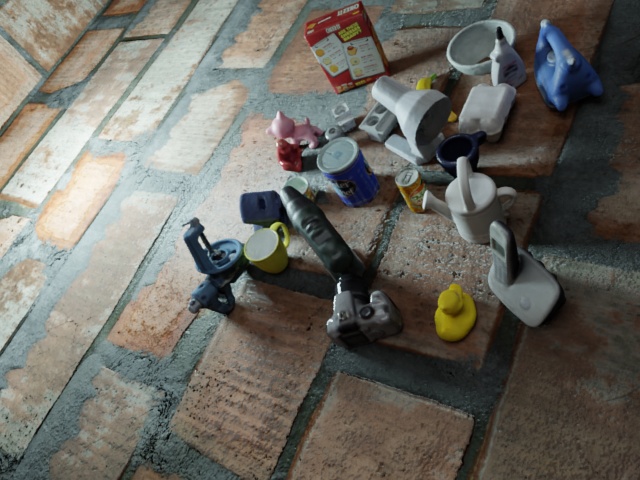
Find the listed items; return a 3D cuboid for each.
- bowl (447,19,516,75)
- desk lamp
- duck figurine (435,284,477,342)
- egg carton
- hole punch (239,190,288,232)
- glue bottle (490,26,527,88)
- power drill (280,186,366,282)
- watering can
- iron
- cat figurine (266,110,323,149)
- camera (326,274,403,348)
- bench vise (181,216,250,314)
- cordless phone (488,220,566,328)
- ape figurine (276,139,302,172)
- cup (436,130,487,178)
[{"bbox_3d":[0.405,-0.463,1.419,0.167,0.075,0.167,-15,51,20],"label":"bowl"},{"bbox_3d":[0.208,-0.269,1.296,0.118,0.214,0.202,-46,48,-7],"label":"desk lamp"},{"bbox_3d":[0.246,0.131,1.072,0.077,0.086,0.105,9,63,34],"label":"duck figurine"},{"bbox_3d":[0.383,-0.294,1.313,0.107,0.070,0.150,10,63,35],"label":"egg carton"},{"bbox_3d":[-0.143,-0.077,1.442,0.101,0.091,0.108,-24,49,13],"label":"hole punch"},{"bbox_3d":[0.422,-0.416,1.307,0.078,0.174,0.037,-34,47,4],"label":"glue bottle"},{"bbox_3d":[0.011,0.004,1.214,0.075,0.209,0.229,-39,47,-1],"label":"power drill"},{"bbox_3d":[0.291,-0.081,1.125,0.172,0.195,0.100,-26,49,11],"label":"watering can"},{"bbox_3d":[0.525,-0.411,1.266,0.118,0.142,0.258,-21,50,15],"label":"iron"},{"bbox_3d":[-0.074,-0.301,1.546,0.127,0.118,0.067,-5,55,27],"label":"cat figurine"},{"bbox_3d":[0.079,0.130,1.158,0.143,0.101,0.136,-19,50,17],"label":"camera"},{"bbox_3d":[-0.249,0.060,1.315,0.121,0.220,0.207,-9,54,25],"label":"bench vise"},{"bbox_3d":[0.350,0.055,1.000,0.094,0.186,0.147,-40,47,-1],"label":"cordless phone"},{"bbox_3d":[-0.087,-0.230,1.520,0.075,0.092,0.078,27,73,40],"label":"ape figurine"},{"bbox_3d":[0.318,-0.178,1.248,0.118,0.095,0.091,-36,47,2],"label":"cup"}]
